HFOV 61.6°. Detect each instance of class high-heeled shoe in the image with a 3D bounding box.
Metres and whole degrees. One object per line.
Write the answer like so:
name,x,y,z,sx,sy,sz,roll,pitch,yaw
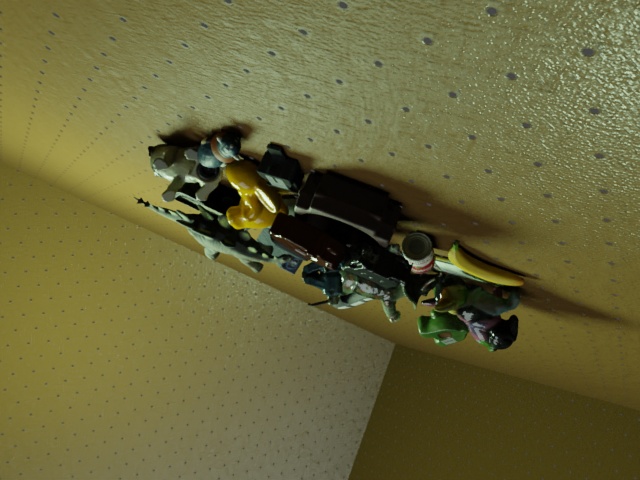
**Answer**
high-heeled shoe,0.149,0.153,1.635,0.249,0.086,0.145,-15,160,6

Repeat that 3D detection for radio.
radio,-0.283,-0.104,1.479,0.229,0.073,0.131,24,168,-16

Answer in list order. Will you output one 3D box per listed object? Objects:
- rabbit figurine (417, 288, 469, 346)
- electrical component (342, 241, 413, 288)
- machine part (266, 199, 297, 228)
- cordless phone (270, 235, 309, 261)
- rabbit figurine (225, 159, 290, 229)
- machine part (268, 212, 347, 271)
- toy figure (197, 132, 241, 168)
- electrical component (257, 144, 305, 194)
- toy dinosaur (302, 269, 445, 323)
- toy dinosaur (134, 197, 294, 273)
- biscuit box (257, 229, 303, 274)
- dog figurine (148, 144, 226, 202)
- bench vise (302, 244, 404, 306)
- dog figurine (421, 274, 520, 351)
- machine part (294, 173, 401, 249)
rabbit figurine,0.342,0.176,1.439,0.121,0.170,0.159,25,142,-26
electrical component,0.114,0.054,1.116,0.115,0.058,0.134,26,167,-9
machine part,-0.076,-0.063,1.298,0.079,0.079,0.243,30,164,-34
cordless phone,-0.099,-0.017,1.549,0.146,0.088,0.184,29,178,-32
rabbit figurine,-0.143,-0.102,1.171,0.163,0.122,0.173,15,147,30
machine part,-0.027,0.006,1.138,0.179,0.056,0.179,29,173,4
toy figure,-0.194,-0.178,1.049,0.064,0.058,0.155,21,165,-31
electrical component,-0.078,-0.138,1.044,0.075,0.047,0.119,18,169,12
toy dinosaur,0.128,0.108,1.464,0.405,0.131,0.192,14,146,11
toy dinosaur,-0.288,-0.021,1.460,0.472,0.105,0.198,16,161,18
biscuit box,-0.123,0.027,1.633,0.059,0.062,0.203,27,-170,-36
dog figurine,-0.297,-0.178,1.210,0.172,0.121,0.191,-3,-152,-16
bench vise,0.071,0.046,1.257,0.241,0.223,0.128,-3,171,28
dog figurine,0.360,0.178,1.305,0.219,0.191,0.108,0,-172,-13
machine part,0.055,-0.052,1.094,0.201,0.087,0.201,21,169,4
